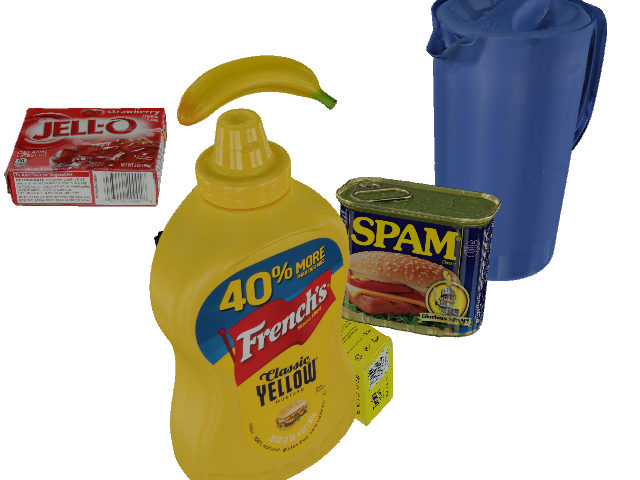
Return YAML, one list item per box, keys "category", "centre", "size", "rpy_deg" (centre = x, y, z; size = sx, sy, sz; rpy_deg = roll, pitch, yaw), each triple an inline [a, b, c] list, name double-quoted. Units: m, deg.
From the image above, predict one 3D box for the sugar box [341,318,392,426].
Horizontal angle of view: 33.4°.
- category: "sugar box"
  centre: [-0.018, 0.081, 0.939]
  size: [0.176, 0.093, 0.048]
  rpy_deg: [28, 56, 26]

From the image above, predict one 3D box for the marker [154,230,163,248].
- category: "marker"
  centre: [-0.169, 0.046, 1.189]
  size: [0.020, 0.121, 0.020]
  rpy_deg: [-4, 23, 1]

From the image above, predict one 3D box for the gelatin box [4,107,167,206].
- category: "gelatin box"
  centre: [-0.142, -0.053, 0.657]
  size: [0.089, 0.030, 0.073]
  rpy_deg: [0, 37, -3]

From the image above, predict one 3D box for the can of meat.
- category: "can of meat"
  centre: [0.060, 0.011, 0.689]
  size: [0.102, 0.084, 0.057]
  rpy_deg: [10, 22, 18]

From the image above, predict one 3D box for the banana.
- category: "banana"
  centre: [-0.071, -0.157, 1.089]
  size: [0.197, 0.070, 0.037]
  rpy_deg: [-13, -37, -37]

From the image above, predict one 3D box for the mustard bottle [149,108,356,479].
- category: "mustard bottle"
  centre: [-0.030, 0.027, 0.496]
  size: [0.096, 0.192, 0.058]
  rpy_deg: [-22, 39, -26]

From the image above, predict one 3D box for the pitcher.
- category: "pitcher"
  centre: [0.168, -0.094, 0.935]
  size: [0.149, 0.243, 0.145]
  rpy_deg: [4, 31, 10]
